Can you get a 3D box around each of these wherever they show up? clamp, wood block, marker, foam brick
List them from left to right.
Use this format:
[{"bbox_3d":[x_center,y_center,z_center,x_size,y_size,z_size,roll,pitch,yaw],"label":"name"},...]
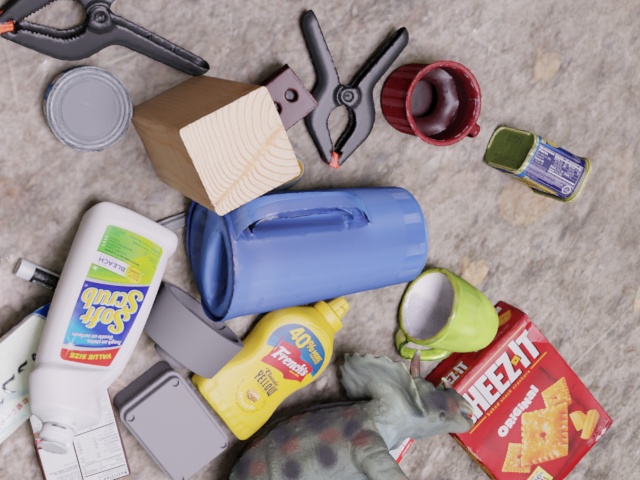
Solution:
[{"bbox_3d":[-0.259,0.051,1.111,0.121,0.020,0.020,27,90,-25],"label":"marker"},{"bbox_3d":[-0.210,-0.217,1.050,0.210,0.036,0.164,-15,125,-4],"label":"clamp"},{"bbox_3d":[-0.108,-0.098,1.038,0.090,0.206,0.090,-29,111,-15],"label":"wood block"},{"bbox_3d":[-0.048,-0.142,1.126,0.078,0.051,0.053,-38,104,6],"label":"foam brick"},{"bbox_3d":[0.018,-0.167,1.169,0.120,0.039,0.171,17,97,-10],"label":"clamp"}]

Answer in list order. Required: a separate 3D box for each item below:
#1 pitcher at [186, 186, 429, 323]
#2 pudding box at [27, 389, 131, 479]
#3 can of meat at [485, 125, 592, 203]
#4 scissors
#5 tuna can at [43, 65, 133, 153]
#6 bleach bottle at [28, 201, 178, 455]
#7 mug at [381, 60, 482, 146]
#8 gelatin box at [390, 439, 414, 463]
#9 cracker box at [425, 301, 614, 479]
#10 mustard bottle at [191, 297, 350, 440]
[{"bbox_3d":[-0.007,0.001,1.121,0.242,0.149,0.145,-7,109,-26],"label":"pitcher"},{"bbox_3d":[-0.258,0.210,1.136,0.090,0.039,0.113,-16,109,-18],"label":"pudding box"},{"bbox_3d":[0.251,-0.090,1.247,0.083,0.102,0.057,24,93,-23],"label":"can of meat"},{"bbox_3d":[-0.095,-0.021,1.165,0.201,0.016,0.096,-33,112,-12],"label":"scissors"},{"bbox_3d":[-0.234,-0.133,1.074,0.086,0.034,0.086,-5,103,-21],"label":"tuna can"},{"bbox_3d":[-0.216,0.089,1.038,0.102,0.068,0.250,28,53,-25],"label":"bleach bottle"},{"bbox_3d":[0.129,-0.150,1.193,0.117,0.082,0.093,28,90,-25],"label":"mug"},{"bbox_3d":[0.069,0.228,1.279,0.089,0.030,0.073,33,89,-25],"label":"gelatin box"},{"bbox_3d":[0.244,0.210,1.324,0.164,0.072,0.213,-45,113,-8],"label":"cracker box"},{"bbox_3d":[-0.044,0.130,1.195,0.191,0.058,0.096,-40,117,-11],"label":"mustard bottle"}]
